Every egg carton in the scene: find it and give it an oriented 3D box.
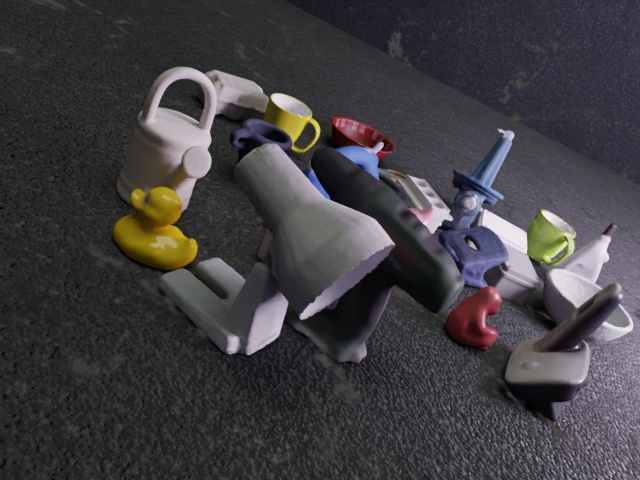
[{"bbox_3d":[-0.179,-0.297,1.195,0.151,0.069,0.107,7,33,-34],"label":"egg carton"}]

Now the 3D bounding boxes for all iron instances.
[{"bbox_3d":[0.017,-0.097,0.950,0.118,0.141,0.259,39,29,22],"label":"iron"}]

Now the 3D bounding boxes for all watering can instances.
[{"bbox_3d":[-0.193,-0.133,0.764,0.172,0.194,0.101,39,29,22],"label":"watering can"}]

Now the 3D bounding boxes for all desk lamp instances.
[{"bbox_3d":[-0.049,0.021,0.607,0.203,0.213,0.118,38,29,20],"label":"desk lamp"}]

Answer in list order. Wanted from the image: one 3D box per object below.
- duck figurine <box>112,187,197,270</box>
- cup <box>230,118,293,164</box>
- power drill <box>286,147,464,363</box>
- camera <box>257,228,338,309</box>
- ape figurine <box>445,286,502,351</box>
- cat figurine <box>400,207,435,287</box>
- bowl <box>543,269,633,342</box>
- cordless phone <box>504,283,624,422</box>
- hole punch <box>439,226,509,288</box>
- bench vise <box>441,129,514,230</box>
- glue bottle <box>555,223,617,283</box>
[{"bbox_3d":[-0.191,-0.020,0.689,0.104,0.086,0.077,29,27,4],"label":"duck figurine"},{"bbox_3d":[-0.112,-0.143,0.963,0.118,0.095,0.091,-7,43,-48],"label":"cup"},{"bbox_3d":[0.044,0.032,0.678,0.229,0.208,0.076,37,29,17],"label":"power drill"},{"bbox_3d":[0.007,0.003,0.812,0.143,0.100,0.137,33,28,10],"label":"camera"},{"bbox_3d":[0.234,0.109,0.844,0.076,0.092,0.077,21,28,-12],"label":"ape figurine"},{"bbox_3d":[0.153,0.002,0.928,0.067,0.117,0.127,5,35,-37],"label":"cat figurine"},{"bbox_3d":[0.469,0.130,1.039,0.168,0.074,0.167,22,28,-12],"label":"bowl"},{"bbox_3d":[0.342,0.141,0.785,0.094,0.185,0.148,34,28,12],"label":"cordless phone"},{"bbox_3d":[0.265,0.024,1.020,0.101,0.091,0.108,13,30,-25],"label":"hole punch"},{"bbox_3d":[0.344,-0.116,1.192,0.121,0.219,0.207,23,27,-8],"label":"bench vise"},{"bbox_3d":[0.542,0.038,1.155,0.078,0.173,0.037,29,27,3],"label":"glue bottle"}]
